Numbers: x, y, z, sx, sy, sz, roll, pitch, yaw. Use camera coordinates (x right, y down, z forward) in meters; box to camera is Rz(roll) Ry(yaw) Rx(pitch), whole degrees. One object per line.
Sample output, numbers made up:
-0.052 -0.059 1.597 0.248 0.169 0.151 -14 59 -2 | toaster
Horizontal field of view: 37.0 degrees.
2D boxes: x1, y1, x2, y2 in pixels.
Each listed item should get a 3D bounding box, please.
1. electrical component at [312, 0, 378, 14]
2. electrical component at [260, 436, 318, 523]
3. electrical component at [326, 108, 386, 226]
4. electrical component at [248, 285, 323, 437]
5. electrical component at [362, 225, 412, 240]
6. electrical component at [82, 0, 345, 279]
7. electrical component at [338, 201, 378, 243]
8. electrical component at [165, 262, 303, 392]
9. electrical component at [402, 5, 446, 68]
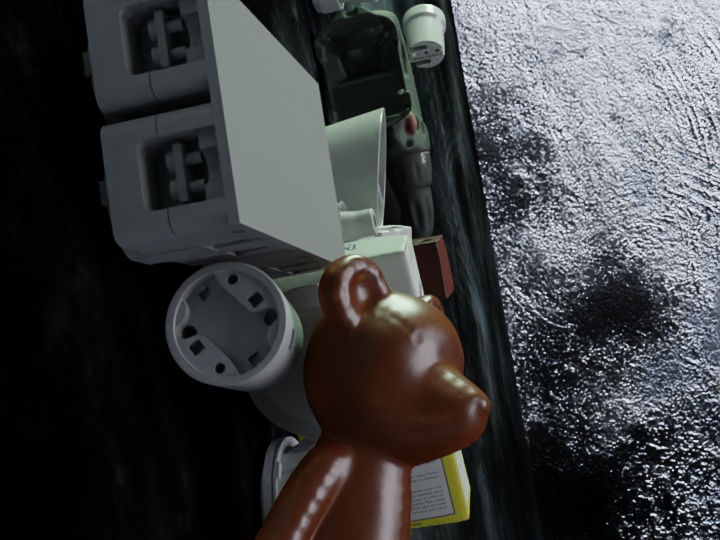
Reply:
-0.015 -0.255 0.959 0.045 0.055 0.045 -11 90 -79 | electrical component
-0.020 0.128 0.580 0.080 0.051 0.080 -11 90 -79 | electrical component
-0.002 -0.069 0.825 0.099 0.064 0.099 -11 90 -79 | electrical component
-0.021 0.046 0.581 0.051 0.080 0.080 -57 135 -83 | electrical component
0.000 0.000 0.763 0.058 0.078 0.057 11 -75 58 | electrical component
-0.063 -0.055 0.508 0.186 0.060 0.105 24 56 -77 | electrical component
-0.020 -0.025 0.695 0.048 0.062 0.048 -11 90 -80 | electrical component
-0.055 0.028 0.491 0.047 0.055 0.055 54 27 -74 | electrical component
0.060 -0.215 0.993 0.040 0.040 0.046 65 19 -52 | electrical component
